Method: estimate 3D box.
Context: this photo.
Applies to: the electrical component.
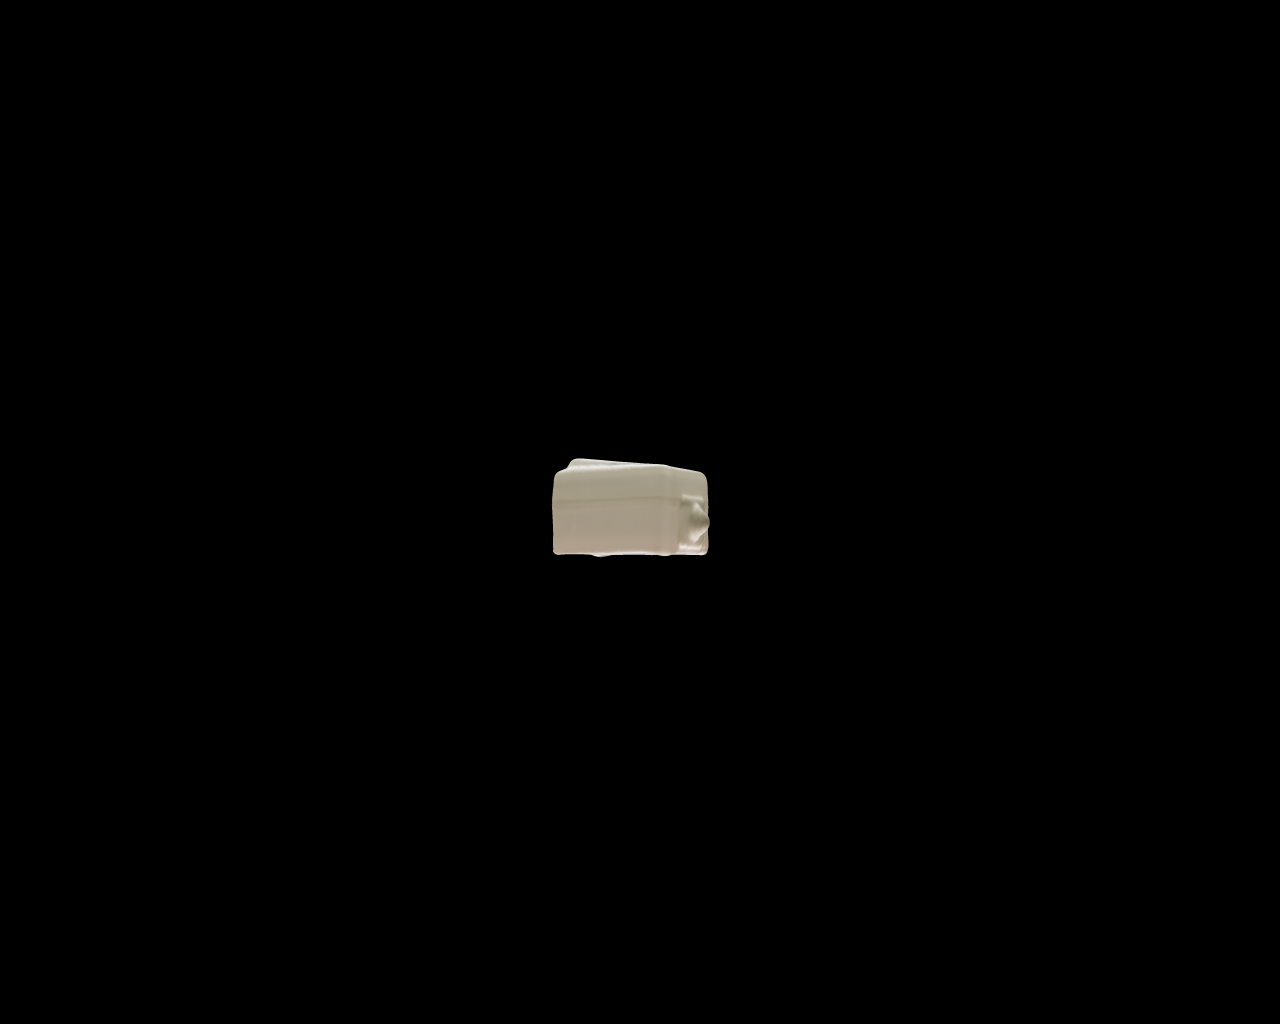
[{"bbox_3d":[0.001,-0.003,0.650,0.096,0.061,0.062,-2,-4,27],"label":"electrical component"}]
